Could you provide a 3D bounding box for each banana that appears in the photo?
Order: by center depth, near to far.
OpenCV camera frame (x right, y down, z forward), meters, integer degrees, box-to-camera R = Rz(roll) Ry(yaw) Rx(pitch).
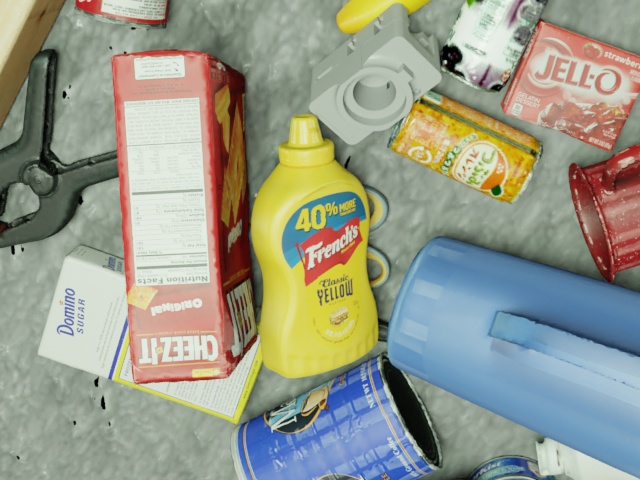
[{"bbox_3d":[0.085,-0.225,0.767,0.070,0.037,0.198,33,107,13],"label":"banana"}]

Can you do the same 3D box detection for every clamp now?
[{"bbox_3d":[-0.206,-0.051,0.841,0.120,0.039,0.172,35,113,-3],"label":"clamp"}]

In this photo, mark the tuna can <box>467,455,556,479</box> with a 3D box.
[{"bbox_3d":[0.163,0.228,0.902,0.086,0.033,0.086,1,107,4],"label":"tuna can"}]

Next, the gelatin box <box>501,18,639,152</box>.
[{"bbox_3d":[0.189,-0.115,0.794,0.089,0.030,0.073,20,108,-2],"label":"gelatin box"}]

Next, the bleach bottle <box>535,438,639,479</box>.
[{"bbox_3d":[0.303,0.170,0.859,0.251,0.068,0.102,-8,106,9],"label":"bleach bottle"}]

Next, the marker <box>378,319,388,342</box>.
[{"bbox_3d":[0.088,0.085,0.871,0.121,0.020,0.020,16,108,-1],"label":"marker"}]

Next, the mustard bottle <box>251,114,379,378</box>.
[{"bbox_3d":[-0.005,0.001,0.800,0.096,0.058,0.192,-16,111,-32],"label":"mustard bottle"}]

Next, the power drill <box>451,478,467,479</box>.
[{"bbox_3d":[0.099,0.292,0.898,0.185,0.057,0.187,-30,102,32],"label":"power drill"}]

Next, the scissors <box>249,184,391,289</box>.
[{"bbox_3d":[-0.033,-0.020,0.849,0.201,0.016,0.096,21,106,-3],"label":"scissors"}]

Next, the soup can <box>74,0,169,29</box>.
[{"bbox_3d":[-0.136,-0.210,0.770,0.068,0.068,0.102,12,107,0],"label":"soup can"}]

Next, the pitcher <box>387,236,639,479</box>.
[{"bbox_3d":[0.174,0.081,0.771,0.243,0.144,0.149,20,132,18],"label":"pitcher"}]

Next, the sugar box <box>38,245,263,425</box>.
[{"bbox_3d":[-0.132,0.077,0.873,0.176,0.048,0.093,21,106,1],"label":"sugar box"}]

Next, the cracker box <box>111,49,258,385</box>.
[{"bbox_3d":[-0.088,-0.018,0.753,0.072,0.164,0.214,-3,93,4],"label":"cracker box"}]

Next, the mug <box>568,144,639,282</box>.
[{"bbox_3d":[0.235,-0.032,0.780,0.081,0.093,0.117,-18,141,4],"label":"mug"}]

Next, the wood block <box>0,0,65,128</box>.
[{"bbox_3d":[-0.264,-0.145,0.789,0.090,0.090,0.206,31,107,-6],"label":"wood block"}]

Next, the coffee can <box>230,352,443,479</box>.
[{"bbox_3d":[0.014,0.166,0.858,0.140,0.102,0.103,-28,103,12],"label":"coffee can"}]
